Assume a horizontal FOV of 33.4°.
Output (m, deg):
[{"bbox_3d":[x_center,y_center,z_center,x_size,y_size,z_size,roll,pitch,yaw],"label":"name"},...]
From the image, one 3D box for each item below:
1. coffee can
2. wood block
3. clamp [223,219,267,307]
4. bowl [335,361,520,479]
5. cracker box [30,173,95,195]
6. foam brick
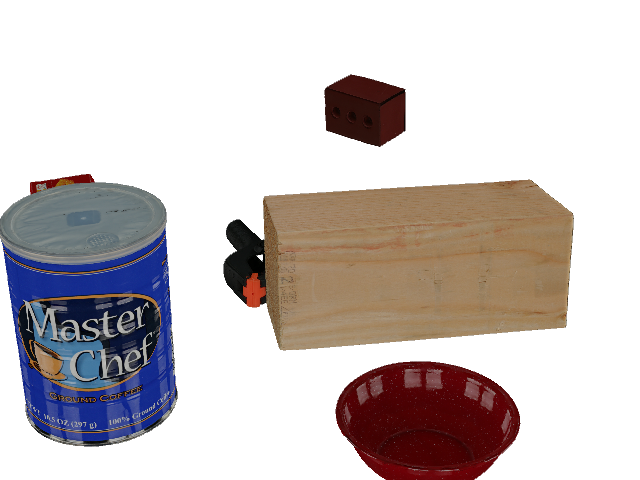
[{"bbox_3d":[-0.148,0.046,0.693,0.103,0.140,0.103,0,28,0],"label":"coffee can"},{"bbox_3d":[0.066,0.016,0.773,0.206,0.090,0.091,-4,19,-8],"label":"wood block"},{"bbox_3d":[-0.056,0.016,1.030,0.120,0.039,0.171,1,18,19],"label":"clamp"},{"bbox_3d":[0.094,0.173,0.949,0.162,0.055,0.162,-1,27,0],"label":"bowl"},{"bbox_3d":[-0.239,0.063,1.088,0.072,0.214,0.164,-11,34,-12],"label":"cracker box"},{"bbox_3d":[0.049,-0.145,1.181,0.078,0.053,0.051,20,38,34],"label":"foam brick"}]
